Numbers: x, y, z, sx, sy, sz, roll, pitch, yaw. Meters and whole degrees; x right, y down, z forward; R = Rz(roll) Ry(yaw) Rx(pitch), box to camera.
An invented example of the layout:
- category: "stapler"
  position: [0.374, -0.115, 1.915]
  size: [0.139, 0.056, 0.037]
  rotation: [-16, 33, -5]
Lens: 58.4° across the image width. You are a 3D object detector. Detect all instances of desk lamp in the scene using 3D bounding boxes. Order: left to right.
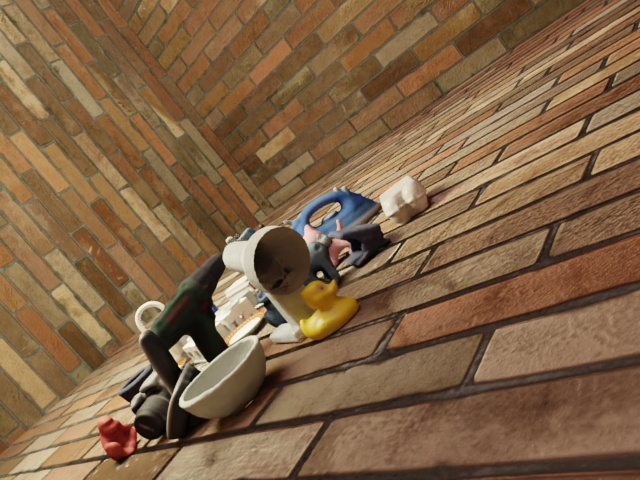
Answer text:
- category: "desk lamp"
  position: [-0.081, 0.080, 1.048]
  size: [0.118, 0.213, 0.202]
  rotation: [-44, 11, -30]

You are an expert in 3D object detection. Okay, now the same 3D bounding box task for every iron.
- category: "iron"
  position: [0.032, -0.066, 1.556]
  size: [0.258, 0.141, 0.118]
  rotation: [-40, 10, -8]

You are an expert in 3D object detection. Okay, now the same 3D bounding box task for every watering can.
- category: "watering can"
  position: [-0.425, 0.254, 1.584]
  size: [0.101, 0.194, 0.172]
  rotation: [-45, 11, -34]

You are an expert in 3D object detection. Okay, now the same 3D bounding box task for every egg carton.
- category: "egg carton"
  position: [0.191, -0.091, 1.295]
  size: [0.107, 0.069, 0.150]
  rotation: [-37, 9, 8]

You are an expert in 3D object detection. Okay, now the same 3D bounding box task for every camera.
- category: "camera"
  position: [-0.325, 0.327, 1.135]
  size: [0.143, 0.101, 0.137]
  rotation: [-34, 10, 24]

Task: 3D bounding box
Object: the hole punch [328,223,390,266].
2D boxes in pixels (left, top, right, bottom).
- category: "hole punch"
  position: [0.082, -0.006, 1.232]
  size: [0.101, 0.091, 0.108]
  rotation: [-40, 10, -11]

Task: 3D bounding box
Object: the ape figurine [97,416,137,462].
- category: "ape figurine"
  position: [-0.420, 0.400, 1.171]
  size: [0.076, 0.092, 0.078]
  rotation: [-31, 12, 37]

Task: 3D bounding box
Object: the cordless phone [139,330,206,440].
- category: "cordless phone"
  position: [-0.278, 0.256, 1.040]
  size: [0.094, 0.185, 0.147]
  rotation: [-38, 9, -1]

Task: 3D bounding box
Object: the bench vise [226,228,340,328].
- category: "bench vise"
  position: [-0.080, 0.045, 1.199]
  size: [0.208, 0.220, 0.121]
  rotation: [-44, 11, -30]

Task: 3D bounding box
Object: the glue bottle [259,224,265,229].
- category: "glue bottle"
  position: [-0.108, 0.027, 1.538]
  size: [0.078, 0.173, 0.037]
  rotation: [-34, 11, 25]

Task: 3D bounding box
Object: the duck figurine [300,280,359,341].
- category: "duck figurine"
  position: [0.002, 0.112, 0.976]
  size: [0.104, 0.086, 0.077]
  rotation: [-38, 9, 3]

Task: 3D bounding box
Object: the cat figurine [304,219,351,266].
- category: "cat figurine"
  position: [0.012, 0.005, 1.360]
  size: [0.128, 0.118, 0.067]
  rotation: [-37, 10, 6]

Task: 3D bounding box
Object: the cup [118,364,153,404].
- category: "cup"
  position: [-0.391, 0.345, 1.319]
  size: [0.091, 0.095, 0.118]
  rotation: [-32, 11, 34]

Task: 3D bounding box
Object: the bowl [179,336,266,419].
- category: "bowl"
  position: [-0.147, 0.241, 0.954]
  size: [0.167, 0.075, 0.167]
  rotation: [-37, 9, 8]

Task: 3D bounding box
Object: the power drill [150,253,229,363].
- category: "power drill"
  position: [-0.225, 0.171, 1.179]
  size: [0.230, 0.208, 0.075]
  rotation: [-42, 10, -25]
